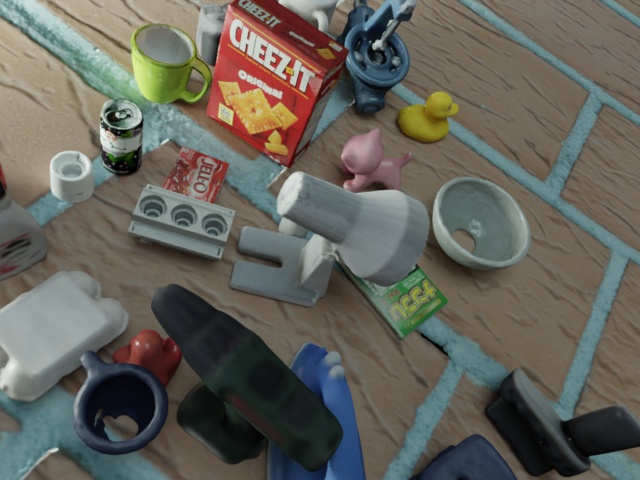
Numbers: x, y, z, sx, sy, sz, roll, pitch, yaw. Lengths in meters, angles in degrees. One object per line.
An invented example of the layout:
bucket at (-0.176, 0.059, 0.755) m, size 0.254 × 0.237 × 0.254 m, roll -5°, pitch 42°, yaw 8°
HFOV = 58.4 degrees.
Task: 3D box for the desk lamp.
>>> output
desk lamp at (0.007, 0.003, 0.732) m, size 0.203 × 0.213 × 0.118 m, roll 13°, pitch 56°, yaw -12°

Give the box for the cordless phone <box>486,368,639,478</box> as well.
cordless phone at (0.316, 0.219, 0.731) m, size 0.094 × 0.185 × 0.147 m, roll -31°, pitch 74°, yaw -32°

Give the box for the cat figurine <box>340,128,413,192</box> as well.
cat figurine at (0.083, -0.125, 0.896) m, size 0.128 × 0.117 × 0.067 m, roll 4°, pitch 59°, yaw -18°

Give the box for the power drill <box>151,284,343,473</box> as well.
power drill at (-0.091, 0.161, 0.602) m, size 0.229 × 0.208 × 0.076 m, roll 36°, pitch 55°, yaw 4°

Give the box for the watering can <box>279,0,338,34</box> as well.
watering can at (-0.022, -0.432, 0.998) m, size 0.101 × 0.194 × 0.172 m, roll -33°, pitch 75°, yaw -32°

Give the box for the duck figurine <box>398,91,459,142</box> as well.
duck figurine at (0.196, -0.228, 1.020) m, size 0.105 × 0.086 × 0.077 m, roll 3°, pitch 59°, yaw -18°

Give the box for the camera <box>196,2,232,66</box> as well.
camera at (-0.121, -0.329, 0.956) m, size 0.143 × 0.100 × 0.136 m, roll -7°, pitch 63°, yaw -23°

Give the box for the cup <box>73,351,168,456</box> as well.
cup at (-0.220, 0.179, 0.613) m, size 0.092 × 0.095 × 0.117 m, roll -32°, pitch 75°, yaw -32°

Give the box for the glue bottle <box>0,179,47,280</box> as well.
glue bottle at (-0.351, -0.017, 0.637) m, size 0.037 × 0.173 × 0.078 m, roll 45°, pitch 56°, yaw 10°

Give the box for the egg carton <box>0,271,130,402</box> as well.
egg carton at (-0.301, 0.104, 0.645) m, size 0.107 × 0.069 × 0.150 m, roll 42°, pitch 55°, yaw 8°

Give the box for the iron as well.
iron at (0.008, 0.216, 0.646) m, size 0.119 × 0.141 × 0.258 m, roll 5°, pitch 58°, yaw -17°

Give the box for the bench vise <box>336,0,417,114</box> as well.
bench vise at (0.087, -0.356, 0.976) m, size 0.122 × 0.219 × 0.207 m, roll -18°, pitch 67°, yaw -28°

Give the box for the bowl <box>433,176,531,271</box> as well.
bowl at (0.245, -0.015, 0.915) m, size 0.168 × 0.074 × 0.167 m, roll 9°, pitch 57°, yaw -15°

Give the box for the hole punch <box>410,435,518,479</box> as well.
hole punch at (0.177, 0.305, 0.684) m, size 0.101 × 0.091 × 0.108 m, roll -26°, pitch 71°, yaw -31°

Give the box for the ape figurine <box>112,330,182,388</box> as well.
ape figurine at (-0.195, 0.132, 0.653) m, size 0.078 × 0.092 × 0.076 m, roll 9°, pitch 57°, yaw -15°
